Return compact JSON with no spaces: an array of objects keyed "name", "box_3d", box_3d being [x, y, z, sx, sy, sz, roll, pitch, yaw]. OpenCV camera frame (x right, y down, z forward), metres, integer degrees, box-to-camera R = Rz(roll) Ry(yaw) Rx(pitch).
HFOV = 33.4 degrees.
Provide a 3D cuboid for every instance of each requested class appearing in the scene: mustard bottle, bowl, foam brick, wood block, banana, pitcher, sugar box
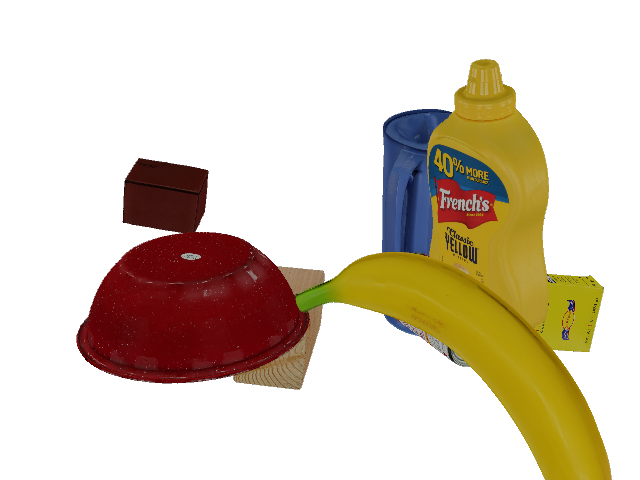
[{"name":"mustard bottle","box_3d":[0.116,-0.033,0.746,0.058,0.192,0.096,-21,32,-29]},{"name":"bowl","box_3d":[-0.089,0.036,0.733,0.162,0.055,0.162,-2,22,1]},{"name":"foam brick","box_3d":[-0.158,-0.046,1.097,0.078,0.051,0.053,10,31,3]},{"name":"wood block","box_3d":[-0.052,0.112,1.433,0.091,0.090,0.206,6,19,5]},{"name":"banana","box_3d":[0.082,0.064,0.549,0.198,0.070,0.037,38,20,13]},{"name":"pitcher","box_3d":[0.123,-0.013,1.190,0.149,0.243,0.145,-4,27,-13]},{"name":"sugar box","box_3d":[0.258,0.088,1.339,0.176,0.093,0.048,3,19,-13]}]

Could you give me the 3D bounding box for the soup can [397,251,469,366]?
[{"name":"soup can","box_3d":[0.111,0.062,0.975,0.068,0.068,0.102,0,24,-38]}]
